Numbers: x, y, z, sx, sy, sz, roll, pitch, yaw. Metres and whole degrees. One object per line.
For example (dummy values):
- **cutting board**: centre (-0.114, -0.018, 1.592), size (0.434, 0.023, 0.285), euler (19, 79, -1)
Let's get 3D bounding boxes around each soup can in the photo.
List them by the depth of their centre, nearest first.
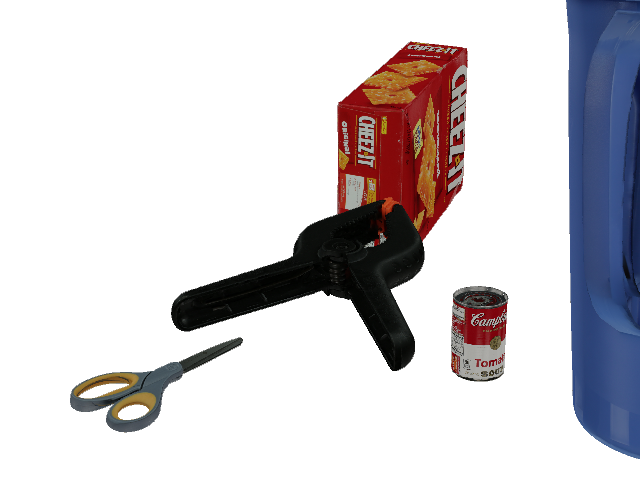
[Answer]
- **soup can**: centre (0.197, 0.116, 1.332), size (0.068, 0.102, 0.068), euler (-1, 19, 0)

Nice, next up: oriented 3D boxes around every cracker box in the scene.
- **cracker box**: centre (0.084, -0.086, 1.041), size (0.072, 0.164, 0.213), euler (10, 28, 21)

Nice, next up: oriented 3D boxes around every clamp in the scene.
- **clamp**: centre (0.004, 0.021, 0.739), size (0.165, 0.036, 0.209), euler (6, 26, 16)

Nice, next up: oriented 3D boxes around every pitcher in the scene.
- **pitcher**: centre (0.181, -0.010, 0.536), size (0.149, 0.243, 0.145), euler (-4, 18, -5)

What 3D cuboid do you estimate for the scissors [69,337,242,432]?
- **scissors**: centre (-0.145, 0.142, 1.057), size (0.201, 0.016, 0.096), euler (-12, 31, -29)
